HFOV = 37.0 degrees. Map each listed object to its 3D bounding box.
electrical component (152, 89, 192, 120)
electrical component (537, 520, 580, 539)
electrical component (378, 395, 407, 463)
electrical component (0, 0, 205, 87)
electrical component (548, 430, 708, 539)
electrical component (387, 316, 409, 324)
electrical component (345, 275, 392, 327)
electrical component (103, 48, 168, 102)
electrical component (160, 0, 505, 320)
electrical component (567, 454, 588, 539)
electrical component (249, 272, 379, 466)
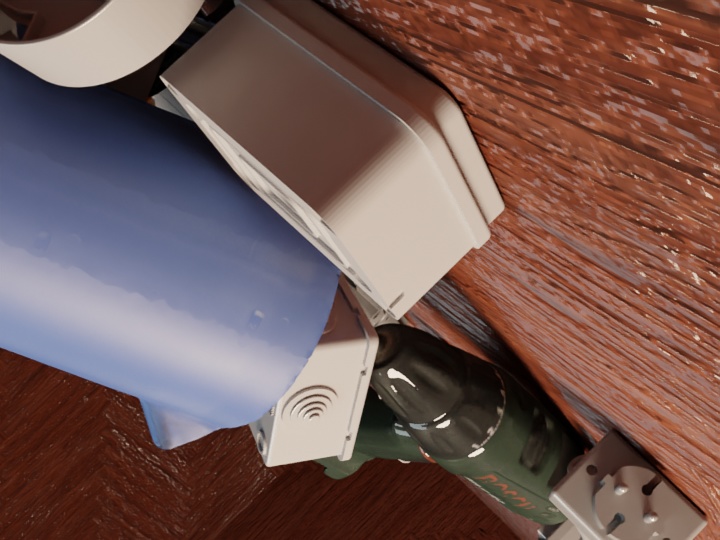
[{"bbox_3d":[-0.117,-0.118,0.739,0.081,0.043,0.043,42,173,33],"label":"electrical component"},{"bbox_3d":[0.163,0.190,0.766,0.061,0.062,0.096,45,174,14],"label":"electrical component"},{"bbox_3d":[0.049,0.126,0.996,0.064,0.099,0.099,37,171,26],"label":"electrical component"},{"bbox_3d":[-0.100,-0.116,0.372,0.099,0.099,0.064,43,180,31],"label":"electrical component"},{"bbox_3d":[0.136,0.120,0.545,0.066,0.047,0.076,44,174,16],"label":"electrical component"},{"bbox_3d":[-0.003,0.042,0.937,0.096,0.061,0.061,40,172,46],"label":"electrical component"},{"bbox_3d":[0.000,0.000,0.649,0.057,0.058,0.078,42,174,10],"label":"electrical component"},{"bbox_3d":[-0.123,-0.126,0.510,0.062,0.096,0.061,9,-156,-45],"label":"electrical component"},{"bbox_3d":[-0.009,-0.046,0.391,0.113,0.057,0.078,42,173,36],"label":"electrical component"},{"bbox_3d":[0.144,0.137,0.639,0.062,0.048,0.048,58,170,-24],"label":"electrical component"},{"bbox_3d":[-0.035,0.043,0.566,0.099,0.048,0.099,-121,34,-45],"label":"electrical component"}]
